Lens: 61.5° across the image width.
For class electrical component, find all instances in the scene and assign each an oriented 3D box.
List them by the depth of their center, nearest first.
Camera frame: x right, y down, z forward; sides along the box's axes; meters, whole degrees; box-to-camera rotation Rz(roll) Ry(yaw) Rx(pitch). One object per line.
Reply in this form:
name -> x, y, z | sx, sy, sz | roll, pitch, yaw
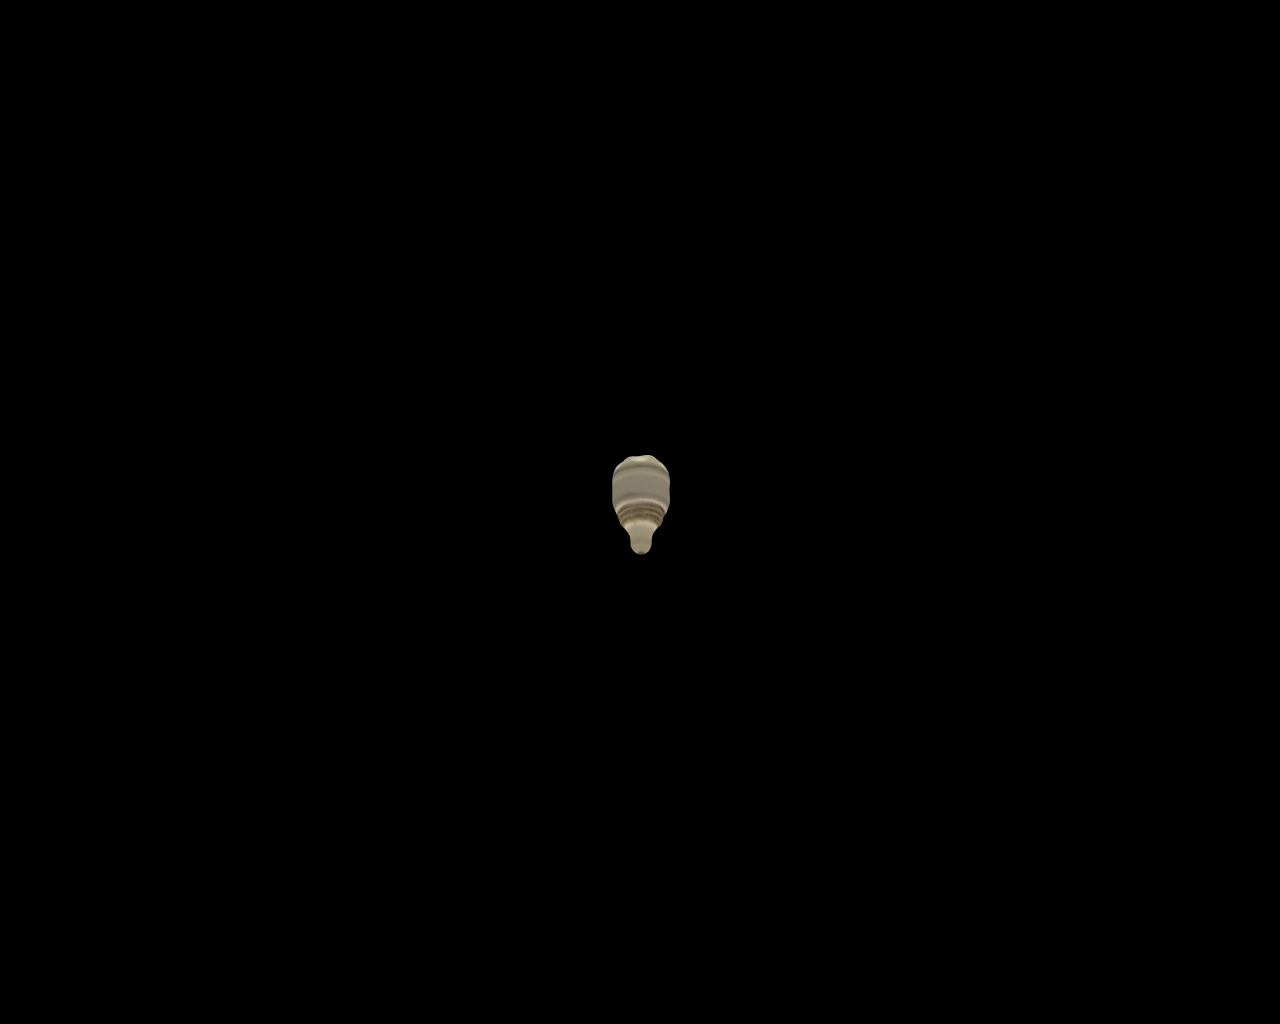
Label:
electrical component -> 0.001, -0.003, 0.650 | 0.035, 0.061, 0.035 | 0, -26, 0
